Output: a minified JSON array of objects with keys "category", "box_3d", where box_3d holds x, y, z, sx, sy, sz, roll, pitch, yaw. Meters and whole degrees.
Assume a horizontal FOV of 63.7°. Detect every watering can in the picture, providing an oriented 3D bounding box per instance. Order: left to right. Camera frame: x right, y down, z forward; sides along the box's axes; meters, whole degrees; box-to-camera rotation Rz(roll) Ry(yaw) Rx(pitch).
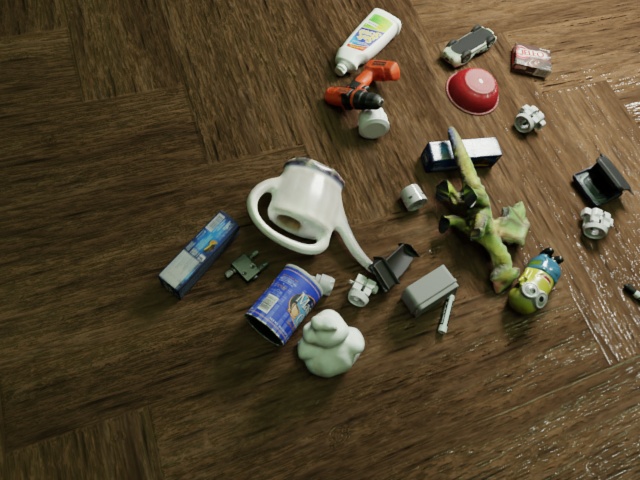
[{"category":"watering can","box_3d":[0.004,-0.060,1.198,0.346,0.102,0.229,23,63,-13]}]

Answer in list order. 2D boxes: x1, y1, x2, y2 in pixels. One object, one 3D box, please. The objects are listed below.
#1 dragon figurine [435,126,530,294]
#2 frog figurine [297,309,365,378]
[{"category":"dragon figurine","box_3d":[0.418,-0.076,1.273,0.242,0.121,0.417,15,67,-28]},{"category":"frog figurine","box_3d":[0.024,0.207,1.034,0.137,0.156,0.125,2,67,-9]}]
